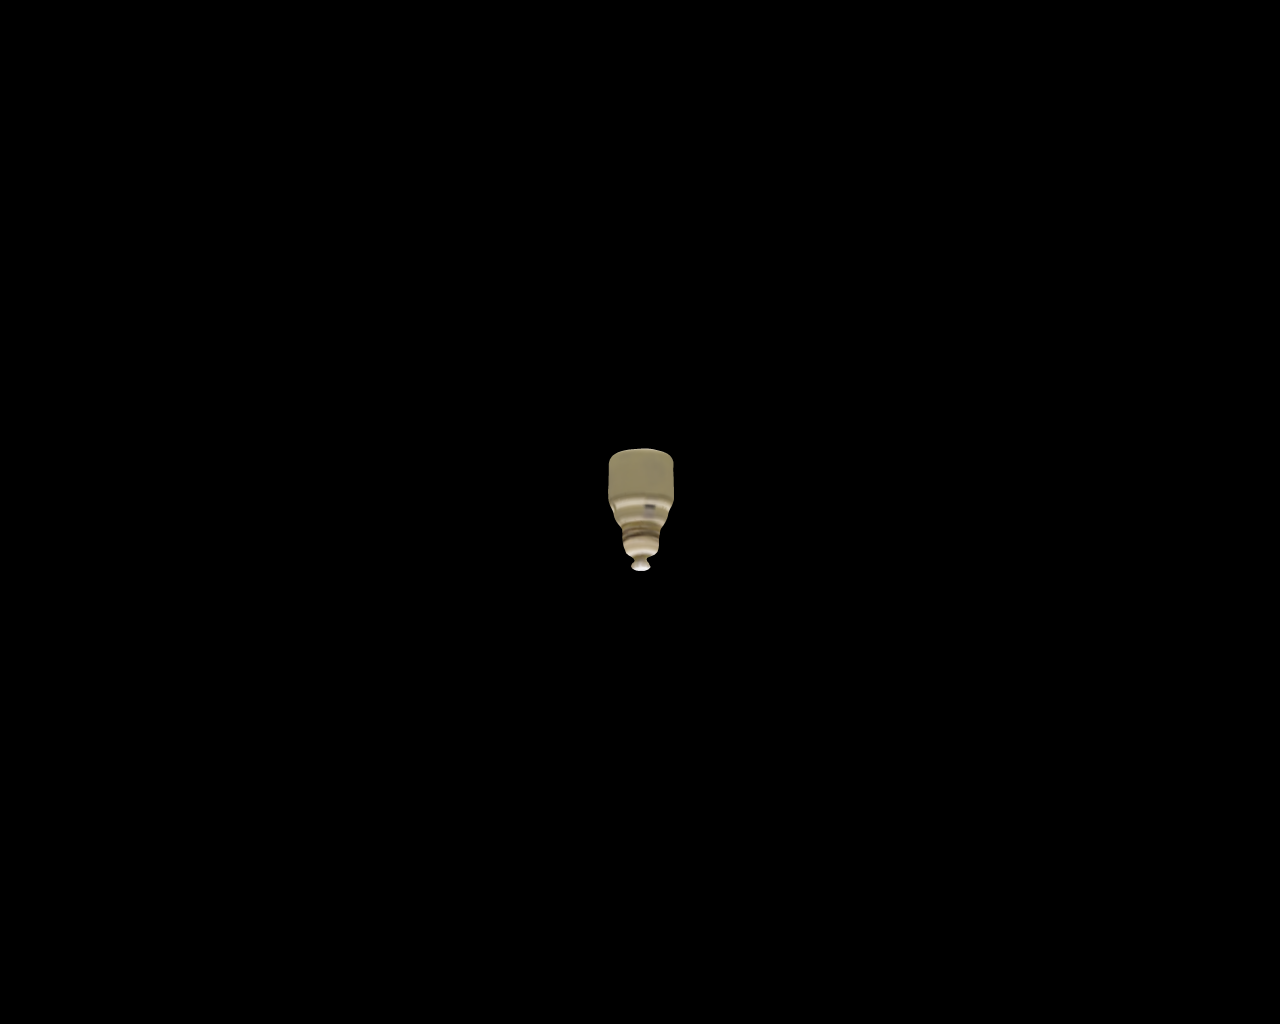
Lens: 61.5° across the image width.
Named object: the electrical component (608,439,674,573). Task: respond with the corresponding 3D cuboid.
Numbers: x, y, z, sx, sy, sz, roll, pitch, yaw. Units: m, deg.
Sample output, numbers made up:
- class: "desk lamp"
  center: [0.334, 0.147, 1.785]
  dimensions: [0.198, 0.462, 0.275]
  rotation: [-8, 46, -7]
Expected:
- class: "electrical component"
  center: [0.001, -0.003, 0.650]
  dimensions: [0.040, 0.078, 0.040]
  rotation: [0, -15, 0]
